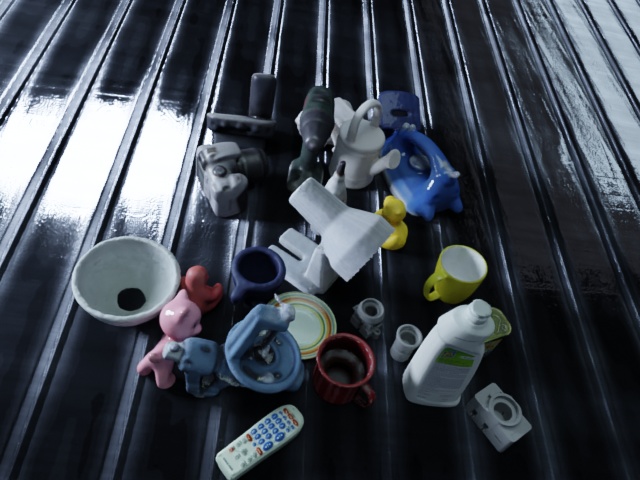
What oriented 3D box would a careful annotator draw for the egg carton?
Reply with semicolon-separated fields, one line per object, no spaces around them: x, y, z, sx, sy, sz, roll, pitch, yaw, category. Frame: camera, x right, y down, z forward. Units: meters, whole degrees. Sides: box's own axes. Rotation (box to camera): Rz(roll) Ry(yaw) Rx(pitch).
0.024;-0.266;1.307;0.151;0.069;0.107;-23;59;-28;egg carton

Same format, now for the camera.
-0.166;-0.137;1.135;0.137;0.101;0.143;-14;56;-23;camera

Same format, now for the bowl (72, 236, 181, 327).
-0.313;0.079;0.939;0.167;0.075;0.167;7;50;-8;bowl

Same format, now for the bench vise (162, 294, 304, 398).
-0.114;0.164;0.820;0.208;0.220;0.121;-9;54;-20;bench vise

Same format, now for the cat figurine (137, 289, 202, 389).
-0.225;0.145;0.877;0.067;0.118;0.128;25;50;8;cat figurine

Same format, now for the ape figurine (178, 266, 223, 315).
-0.203;0.078;0.954;0.077;0.092;0.076;26;50;9;ape figurine

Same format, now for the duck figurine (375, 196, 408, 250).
0.144;-0.040;1.138;0.077;0.086;0.104;1;51;-13;duck figurine

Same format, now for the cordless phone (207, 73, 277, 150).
-0.161;-0.280;1.198;0.148;0.185;0.094;2;51;-12;cordless phone

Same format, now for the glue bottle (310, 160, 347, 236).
0.026;-0.085;1.090;0.037;0.173;0.078;35;52;16;glue bottle

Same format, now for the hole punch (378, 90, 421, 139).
0.185;-0.289;1.350;0.109;0.091;0.101;1;51;-12;hole punch

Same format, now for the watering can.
0.091;-0.204;1.189;0.172;0.194;0.101;24;50;7;watering can

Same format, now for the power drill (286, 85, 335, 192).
-0.014;-0.192;1.145;0.075;0.208;0.229;10;50;-5;power drill

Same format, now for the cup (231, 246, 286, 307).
-0.114;0.081;0.971;0.091;0.095;0.118;28;50;11;cup

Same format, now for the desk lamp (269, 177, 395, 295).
0.009;0.004;0.986;0.203;0.213;0.118;33;52;14;desk lamp

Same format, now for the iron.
0.210;-0.168;1.223;0.119;0.141;0.257;-16;56;-24;iron
